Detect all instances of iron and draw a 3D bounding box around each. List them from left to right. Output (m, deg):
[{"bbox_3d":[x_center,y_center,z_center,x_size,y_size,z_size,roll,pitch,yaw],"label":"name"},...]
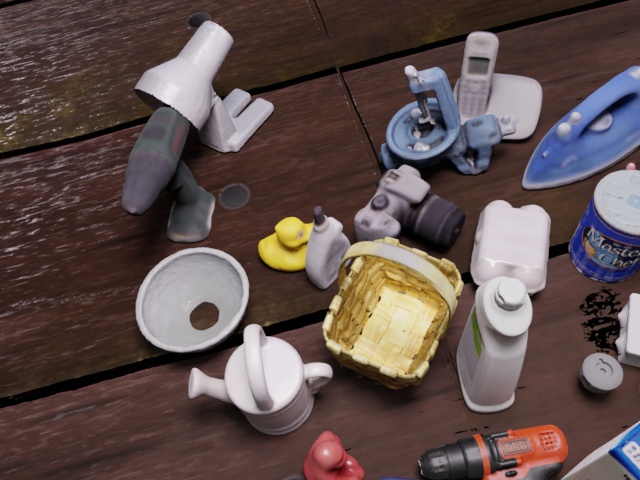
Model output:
[{"bbox_3d":[0.430,-0.186,0.908,0.258,0.142,0.118,-34,61,-13],"label":"iron"}]

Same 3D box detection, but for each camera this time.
[{"bbox_3d":[0.142,-0.037,0.877,0.136,0.101,0.143,29,67,22],"label":"camera"}]

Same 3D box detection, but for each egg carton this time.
[{"bbox_3d":[0.282,0.010,0.849,0.107,0.069,0.150,9,60,12],"label":"egg carton"}]

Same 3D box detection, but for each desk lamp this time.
[{"bbox_3d":[-0.195,-0.249,0.981,0.117,0.214,0.203,27,66,22],"label":"desk lamp"}]

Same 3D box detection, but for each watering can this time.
[{"bbox_3d":[-0.075,0.176,0.719,0.173,0.194,0.100,-27,59,-9],"label":"watering can"}]

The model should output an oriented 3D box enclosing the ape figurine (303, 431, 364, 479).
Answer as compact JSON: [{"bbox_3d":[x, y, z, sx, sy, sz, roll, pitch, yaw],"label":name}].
[{"bbox_3d":[0.013,0.274,0.708,0.076,0.092,0.077,-9,58,2],"label":"ape figurine"}]

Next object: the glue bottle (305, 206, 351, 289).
[{"bbox_3d":[0.008,0.003,0.826,0.037,0.173,0.078,35,69,25],"label":"glue bottle"}]

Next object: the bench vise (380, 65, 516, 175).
[{"bbox_3d":[0.196,-0.197,0.897,0.207,0.220,0.121,-18,58,-4],"label":"bench vise"}]

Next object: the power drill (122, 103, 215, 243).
[{"bbox_3d":[-0.230,-0.087,0.890,0.075,0.209,0.229,-2,59,6],"label":"power drill"}]

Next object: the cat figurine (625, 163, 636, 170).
[{"bbox_3d":[0.496,-0.064,0.839,0.067,0.118,0.127,-35,61,-14],"label":"cat figurine"}]

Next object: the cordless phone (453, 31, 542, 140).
[{"bbox_3d":[0.294,-0.255,0.941,0.147,0.185,0.094,6,60,11],"label":"cordless phone"}]

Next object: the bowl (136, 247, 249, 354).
[{"bbox_3d":[-0.180,0.099,0.849,0.167,0.075,0.167,-3,58,5],"label":"bowl"}]

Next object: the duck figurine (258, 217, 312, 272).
[{"bbox_3d":[-0.048,-0.001,0.887,0.104,0.086,0.077,-8,58,2],"label":"duck figurine"}]

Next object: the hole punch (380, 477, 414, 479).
[{"bbox_3d":[0.114,0.333,0.660,0.108,0.091,0.101,4,59,10],"label":"hole punch"}]
